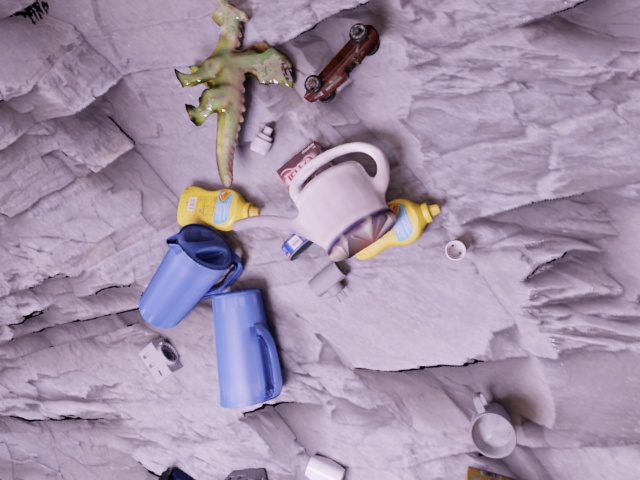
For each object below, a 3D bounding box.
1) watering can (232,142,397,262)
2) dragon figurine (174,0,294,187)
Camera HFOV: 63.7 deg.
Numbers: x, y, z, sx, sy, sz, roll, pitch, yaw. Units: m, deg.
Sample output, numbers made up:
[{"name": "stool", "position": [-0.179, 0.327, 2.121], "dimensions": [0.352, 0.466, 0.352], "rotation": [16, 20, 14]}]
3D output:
[{"name": "watering can", "position": [0.003, -0.052, 1.035], "dimensions": [0.347, 0.228, 0.103], "rotation": [-34, -24, 5]}, {"name": "dragon figurine", "position": [-0.173, -0.342, 1.142], "dimensions": [0.242, 0.413, 0.122], "rotation": [-22, -7, 7]}]
